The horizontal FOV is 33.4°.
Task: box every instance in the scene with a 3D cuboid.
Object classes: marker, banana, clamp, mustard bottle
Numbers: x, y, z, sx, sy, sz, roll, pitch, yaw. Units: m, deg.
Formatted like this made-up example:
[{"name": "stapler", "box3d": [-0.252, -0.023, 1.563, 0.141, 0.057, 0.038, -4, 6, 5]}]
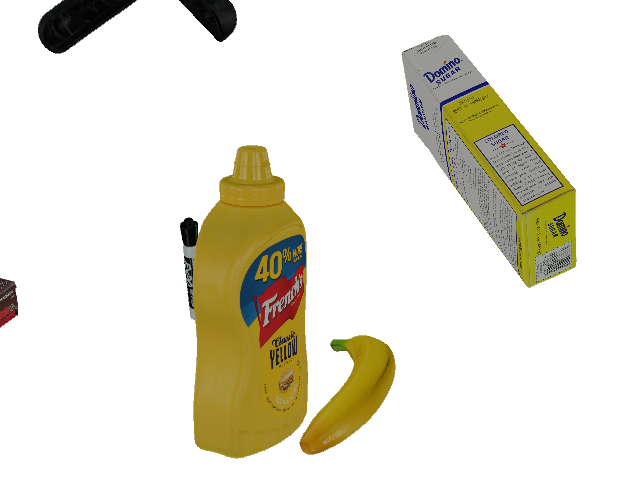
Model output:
[{"name": "marker", "box3d": [-0.134, 0.030, 1.125, 0.020, 0.121, 0.020, -2, 31, 1]}, {"name": "banana", "box3d": [0.031, 0.129, 0.944, 0.070, 0.037, 0.197, -27, 12, 17]}, {"name": "clamp", "box3d": [-0.095, -0.172, 0.681, 0.120, 0.171, 0.039, 8, -43, 11]}, {"name": "mustard bottle", "box3d": [-0.044, 0.035, 0.685, 0.058, 0.192, 0.096, 9, 17, 30]}]

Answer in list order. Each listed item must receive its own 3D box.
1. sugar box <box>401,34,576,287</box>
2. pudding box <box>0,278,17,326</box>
[{"name": "sugar box", "box3d": [0.119, -0.060, 0.762, 0.048, 0.176, 0.093, -24, -36, -4]}, {"name": "pudding box", "box3d": [-0.331, 0.058, 0.910, 0.114, 0.039, 0.090, 9, 26, 19]}]
